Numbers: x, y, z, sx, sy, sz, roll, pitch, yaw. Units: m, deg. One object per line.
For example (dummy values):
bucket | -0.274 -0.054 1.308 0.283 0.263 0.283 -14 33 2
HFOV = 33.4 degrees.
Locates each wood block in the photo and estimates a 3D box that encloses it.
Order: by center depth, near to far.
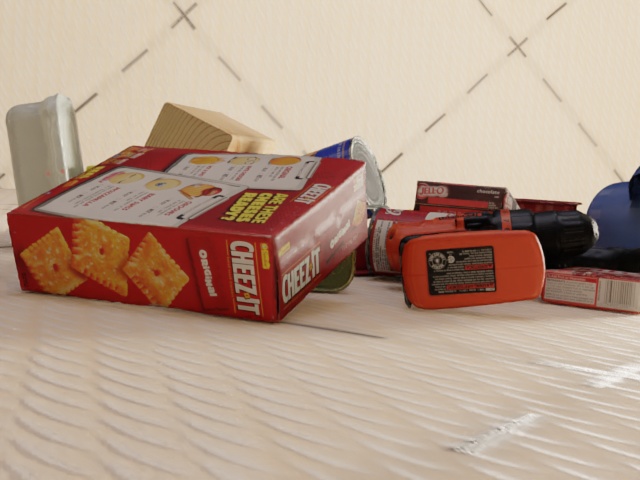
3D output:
wood block | -0.133 -0.103 1.292 0.091 0.090 0.206 29 9 8

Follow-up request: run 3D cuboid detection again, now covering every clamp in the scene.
clamp | 0.279 0.025 0.993 0.210 0.036 0.164 4 -12 33

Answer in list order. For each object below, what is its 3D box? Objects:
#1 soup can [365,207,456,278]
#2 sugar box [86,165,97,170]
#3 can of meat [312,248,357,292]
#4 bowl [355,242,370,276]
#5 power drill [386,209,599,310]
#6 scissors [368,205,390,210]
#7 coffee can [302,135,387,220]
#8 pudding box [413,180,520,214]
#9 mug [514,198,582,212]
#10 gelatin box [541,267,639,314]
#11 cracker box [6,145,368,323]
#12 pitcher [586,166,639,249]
soup can | 0.102 0.006 1.015 0.102 0.068 0.068 5 4 21
sugar box | -0.233 -0.038 1.202 0.048 0.093 0.176 3 3 -6
can of meat | -0.027 0.011 0.915 0.102 0.057 0.084 2 2 -10
bowl | -0.007 0.001 1.097 0.162 0.055 0.162 3 3 0
power drill | 0.140 0.010 0.871 0.184 0.057 0.187 -7 5 9
scissors | 0.008 -0.036 1.113 0.096 0.016 0.201 5 3 14
coffee can | -0.002 -0.058 1.315 0.140 0.103 0.102 -18 -4 21
pudding box | 0.151 -0.028 1.075 0.090 0.039 0.113 7 -11 20
mug | 0.245 -0.006 1.228 0.093 0.081 0.117 2 4 -18
gelatin box | 0.242 0.041 0.906 0.089 0.030 0.073 6 5 36
cracker box | -0.092 -0.010 0.787 0.214 0.072 0.164 6 24 24
pitcher | 0.398 -0.019 1.153 0.144 0.149 0.243 -6 4 -28
